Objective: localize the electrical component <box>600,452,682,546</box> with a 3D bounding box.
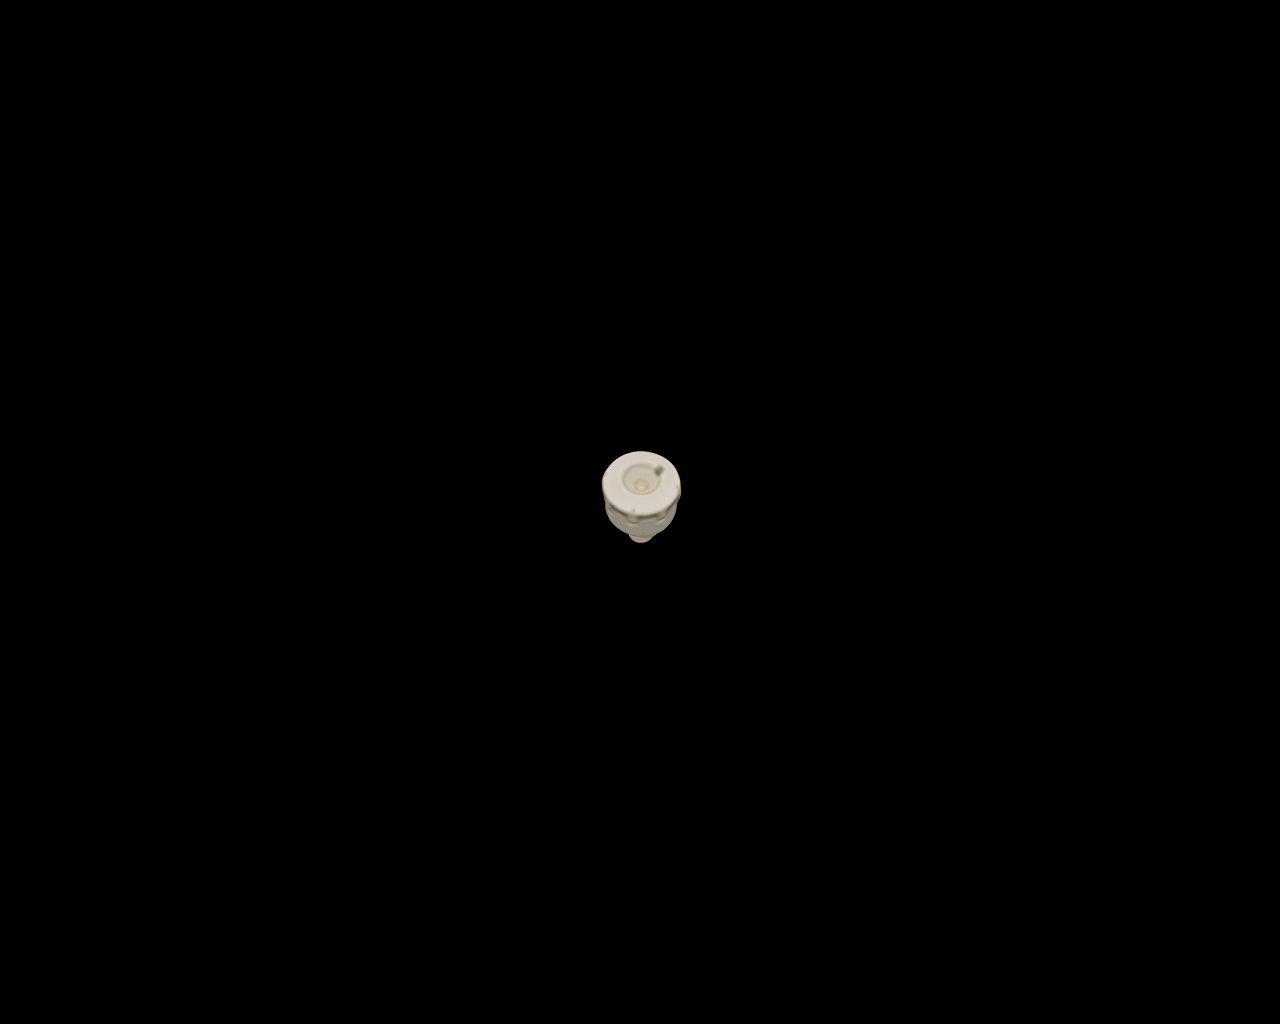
[{"bbox_3d":[0.001,-0.003,0.650,0.048,0.048,0.062,0,-34,0],"label":"electrical component"}]
